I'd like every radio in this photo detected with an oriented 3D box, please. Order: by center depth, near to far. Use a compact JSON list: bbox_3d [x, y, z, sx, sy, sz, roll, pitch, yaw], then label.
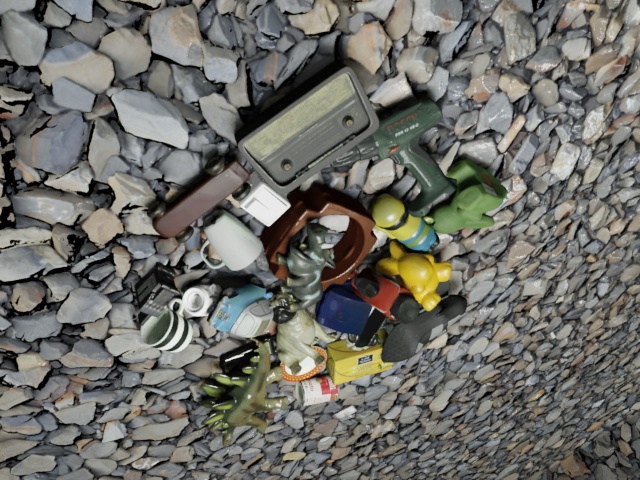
[{"bbox_3d":[-0.021,-0.190,0.930,0.230,0.073,0.131,-34,120,5],"label":"radio"}]

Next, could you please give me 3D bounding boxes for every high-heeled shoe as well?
[{"bbox_3d":[0.262,0.221,1.352,0.248,0.086,0.145,-45,161,32],"label":"high-heeled shoe"}]

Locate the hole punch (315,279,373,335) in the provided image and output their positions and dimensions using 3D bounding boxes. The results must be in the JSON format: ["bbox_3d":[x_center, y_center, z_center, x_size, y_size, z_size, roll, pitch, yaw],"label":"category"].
[{"bbox_3d":[0.056,0.158,1.255,0.116,0.092,0.142,1,129,-21],"label":"hole punch"}]

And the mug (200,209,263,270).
[{"bbox_3d":[-0.183,0.000,1.025,0.109,0.081,0.107,-30,122,7],"label":"mug"}]

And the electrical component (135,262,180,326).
[{"bbox_3d":[-0.329,0.111,1.044,0.119,0.075,0.047,-42,133,15],"label":"electrical component"}]

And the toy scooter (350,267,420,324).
[{"bbox_3d":[0.128,0.112,1.177,0.183,0.135,0.075,31,90,-28],"label":"toy scooter"}]

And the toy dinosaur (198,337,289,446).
[{"bbox_3d":[-0.178,0.368,1.275,0.198,0.105,0.471,2,132,-31],"label":"toy dinosaur"}]

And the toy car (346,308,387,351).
[{"bbox_3d":[0.130,0.187,1.324,0.073,0.056,0.201,16,111,-33],"label":"toy car"}]

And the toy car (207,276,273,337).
[{"bbox_3d":[-0.150,0.148,1.103,0.109,0.103,0.161,-59,163,15],"label":"toy car"}]

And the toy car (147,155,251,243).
[{"bbox_3d":[-0.215,-0.074,0.960,0.202,0.053,0.089,-37,122,11],"label":"toy car"}]

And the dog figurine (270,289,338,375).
[{"bbox_3d":[-0.079,0.200,1.237,0.172,0.121,0.190,-31,108,32],"label":"dog figurine"}]

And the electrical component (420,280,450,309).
[{"bbox_3d":[0.264,0.121,1.341,0.115,0.058,0.134,-25,133,-8],"label":"electrical component"}]

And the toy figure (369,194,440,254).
[{"bbox_3d":[0.185,-0.034,1.142,0.180,0.089,0.082,34,73,-23],"label":"toy figure"}]

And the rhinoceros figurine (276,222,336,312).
[{"bbox_3d":[-0.022,0.054,1.025,0.112,0.073,0.190,-8,130,-18],"label":"rhinoceros figurine"}]

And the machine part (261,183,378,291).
[{"bbox_3d":[-0.002,-0.003,1.096,0.201,0.087,0.201,21,115,-34],"label":"machine part"}]

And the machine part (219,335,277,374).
[{"bbox_3d":[-0.172,0.270,1.272,0.139,0.039,0.084,-21,141,-10],"label":"machine part"}]

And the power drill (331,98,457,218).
[{"bbox_3d":[0.154,-0.146,1.032,0.232,0.086,0.207,-37,103,-2],"label":"power drill"}]

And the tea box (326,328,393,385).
[{"bbox_3d":[0.105,0.305,1.407,0.170,0.068,0.098,-13,130,-14],"label":"tea box"}]

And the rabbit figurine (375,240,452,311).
[{"bbox_3d":[0.215,0.065,1.207,0.122,0.162,0.173,-55,164,-3],"label":"rabbit figurine"}]

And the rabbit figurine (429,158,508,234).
[{"bbox_3d":[0.315,-0.079,1.189,0.159,0.121,0.170,8,141,-38],"label":"rabbit figurine"}]
